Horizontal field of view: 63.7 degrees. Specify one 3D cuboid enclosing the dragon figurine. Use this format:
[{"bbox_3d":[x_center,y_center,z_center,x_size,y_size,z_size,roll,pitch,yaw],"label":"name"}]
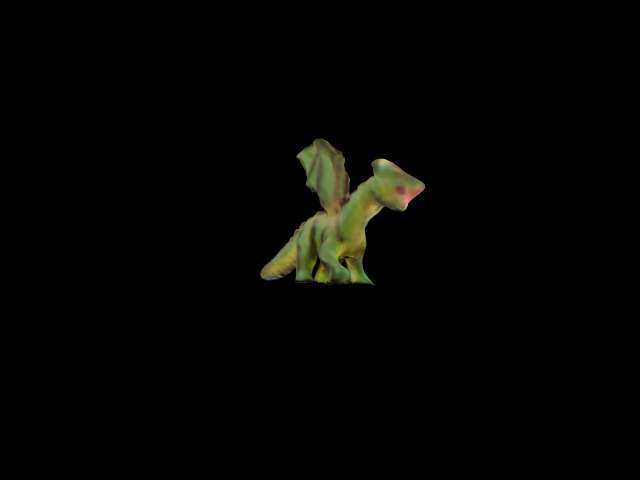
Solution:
[{"bbox_3d":[0.003,-0.043,0.850,0.122,0.243,0.409,3,-4,-39],"label":"dragon figurine"}]
